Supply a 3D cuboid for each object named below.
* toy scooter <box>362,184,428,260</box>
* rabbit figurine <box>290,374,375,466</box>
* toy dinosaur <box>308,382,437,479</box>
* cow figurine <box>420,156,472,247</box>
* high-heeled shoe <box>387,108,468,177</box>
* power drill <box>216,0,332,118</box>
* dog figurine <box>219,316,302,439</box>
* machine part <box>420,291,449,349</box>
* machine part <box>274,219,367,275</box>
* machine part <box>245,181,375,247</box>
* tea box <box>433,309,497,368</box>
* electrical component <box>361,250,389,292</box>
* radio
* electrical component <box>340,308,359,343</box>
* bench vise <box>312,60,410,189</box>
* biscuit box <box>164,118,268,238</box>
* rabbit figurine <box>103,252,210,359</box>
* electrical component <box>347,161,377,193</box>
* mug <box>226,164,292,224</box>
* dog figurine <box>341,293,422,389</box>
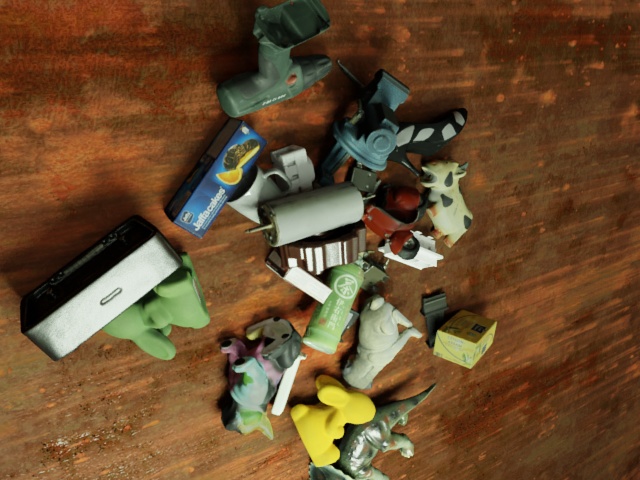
[{"bbox_3d":[0.145,-0.052,1.087,0.135,0.075,0.184,25,50,-9],"label":"toy scooter"},{"bbox_3d":[0.031,0.373,1.167,0.173,0.122,0.162,-21,97,-2],"label":"rabbit figurine"},{"bbox_3d":[0.111,0.474,1.261,0.192,0.131,0.404,38,79,-36],"label":"toy dinosaur"},{"bbox_3d":[0.278,-0.095,1.177,0.127,0.086,0.194,-39,121,-8],"label":"cow figurine"},{"bbox_3d":[0.200,-0.235,1.105,0.145,0.086,0.249,44,61,-5],"label":"high-heeled shoe"},{"bbox_3d":[-0.051,-0.289,0.840,0.232,0.207,0.086,-32,89,-21],"label":"power drill"},{"bbox_3d":[-0.112,0.281,1.053,0.191,0.109,0.219,-24,123,-27],"label":"dog figurine"},{"bbox_3d":[0.279,0.195,1.310,0.084,0.039,0.138,-15,113,-31],"label":"machine part"},{"bbox_3d":[-0.002,-0.003,0.978,0.179,0.180,0.056,-19,119,-26],"label":"machine part"},{"bbox_3d":[-0.014,-0.047,0.917,0.243,0.079,0.079,-19,116,-26],"label":"machine part"},{"bbox_3d":[0.352,0.234,1.298,0.169,0.098,0.068,-19,120,-56],"label":"tea box"},{"bbox_3d":[0.107,0.065,1.152,0.102,0.045,0.078,26,121,-36],"label":"electrical component"},{"bbox_3d":[-0.333,0.063,0.814,0.229,0.131,0.073,-39,123,-15],"label":"radio"},{"bbox_3d":[0.042,0.149,1.137,0.074,0.048,0.119,35,88,-36],"label":"electrical component"},{"bbox_3d":[0.061,-0.186,0.974,0.129,0.224,0.240,22,124,-32],"label":"bench vise"},{"bbox_3d":[-0.175,-0.104,0.899,0.062,0.059,0.202,36,86,-36],"label":"biscuit box"},{"bbox_3d":[-0.281,0.114,0.898,0.170,0.121,0.158,-18,124,-7],"label":"rabbit figurine"},{"bbox_3d":[0.085,-0.119,1.075,0.063,0.021,0.094,13,89,-28],"label":"electrical component"},{"bbox_3d":[-0.096,-0.079,0.941,0.109,0.081,0.107,-33,133,16],"label":"mug"},{"bbox_3d":[0.103,0.223,1.159,0.190,0.121,0.172,-47,120,-5],"label":"dog figurine"}]
